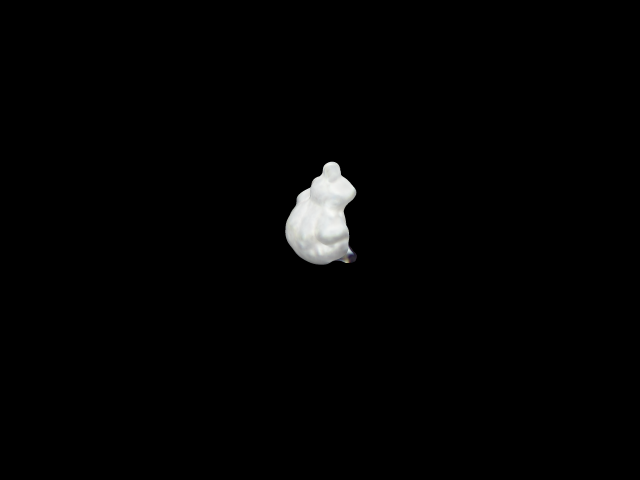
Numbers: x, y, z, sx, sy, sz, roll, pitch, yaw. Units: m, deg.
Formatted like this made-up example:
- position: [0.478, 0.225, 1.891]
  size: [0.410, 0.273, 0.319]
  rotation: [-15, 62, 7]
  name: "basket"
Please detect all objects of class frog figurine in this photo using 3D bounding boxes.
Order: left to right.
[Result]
- position: [0.003, -0.043, 0.850]
  size: [0.123, 0.155, 0.140]
  rotation: [-10, 44, -10]
  name: "frog figurine"
